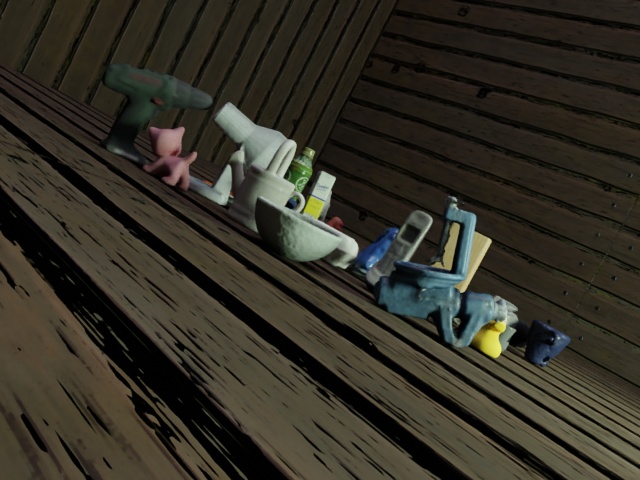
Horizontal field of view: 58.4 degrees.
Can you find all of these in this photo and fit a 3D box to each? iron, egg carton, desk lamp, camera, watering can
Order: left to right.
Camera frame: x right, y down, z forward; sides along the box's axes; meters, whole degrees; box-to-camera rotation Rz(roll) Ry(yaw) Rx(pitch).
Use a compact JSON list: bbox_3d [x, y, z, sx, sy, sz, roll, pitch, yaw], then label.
[{"bbox_3d":[-0.200,-0.189,1.306,0.204,0.213,0.117,26,4,-17],"label":"desk lamp"},{"bbox_3d":[-0.108,-0.118,1.149,0.173,0.194,0.100,26,4,-14],"label":"watering can"},{"bbox_3d":[0.012,0.005,1.270,0.150,0.069,0.107,29,4,24],"label":"egg carton"},{"bbox_3d":[0.147,0.027,1.350,0.119,0.141,0.258,27,4,-6],"label":"iron"},{"bbox_3d":[0.462,0.207,1.419,0.137,0.101,0.143,27,4,-1],"label":"camera"}]

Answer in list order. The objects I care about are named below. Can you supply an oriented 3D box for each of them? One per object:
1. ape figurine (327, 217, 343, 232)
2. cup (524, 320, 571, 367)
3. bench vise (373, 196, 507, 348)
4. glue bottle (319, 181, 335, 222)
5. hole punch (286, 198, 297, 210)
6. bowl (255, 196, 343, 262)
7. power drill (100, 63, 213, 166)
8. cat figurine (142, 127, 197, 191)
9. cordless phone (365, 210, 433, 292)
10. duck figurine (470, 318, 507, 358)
[{"bbox_3d":[0.029,-0.016,1.487,0.076,0.092,0.078,28,4,12],"label":"ape figurine"},{"bbox_3d":[0.519,0.247,1.325,0.091,0.095,0.118,28,4,7],"label":"cup"},{"bbox_3d":[0.221,0.052,0.958,0.208,0.220,0.121,26,4,-14],"label":"bench vise"},{"bbox_3d":[-0.002,-0.082,1.535,0.037,0.173,0.078,28,4,18],"label":"glue bottle"},{"bbox_3d":[-0.121,-0.078,1.299,0.109,0.091,0.101,26,4,-20],"label":"hole punch"},{"bbox_3d":[-0.049,-0.009,0.998,0.167,0.075,0.167,27,4,-2],"label":"bowl"},{"bbox_3d":[-0.378,-0.273,1.257,0.230,0.208,0.075,26,4,-21],"label":"power drill"},{"bbox_3d":[-0.307,-0.180,1.186,0.127,0.118,0.067,29,4,25],"label":"cat figurine"},{"bbox_3d":[0.186,0.042,1.101,0.147,0.185,0.094,29,4,29],"label":"cordless phone"},{"bbox_3d":[0.324,0.169,1.100,0.077,0.086,0.104,27,4,-3],"label":"duck figurine"}]
